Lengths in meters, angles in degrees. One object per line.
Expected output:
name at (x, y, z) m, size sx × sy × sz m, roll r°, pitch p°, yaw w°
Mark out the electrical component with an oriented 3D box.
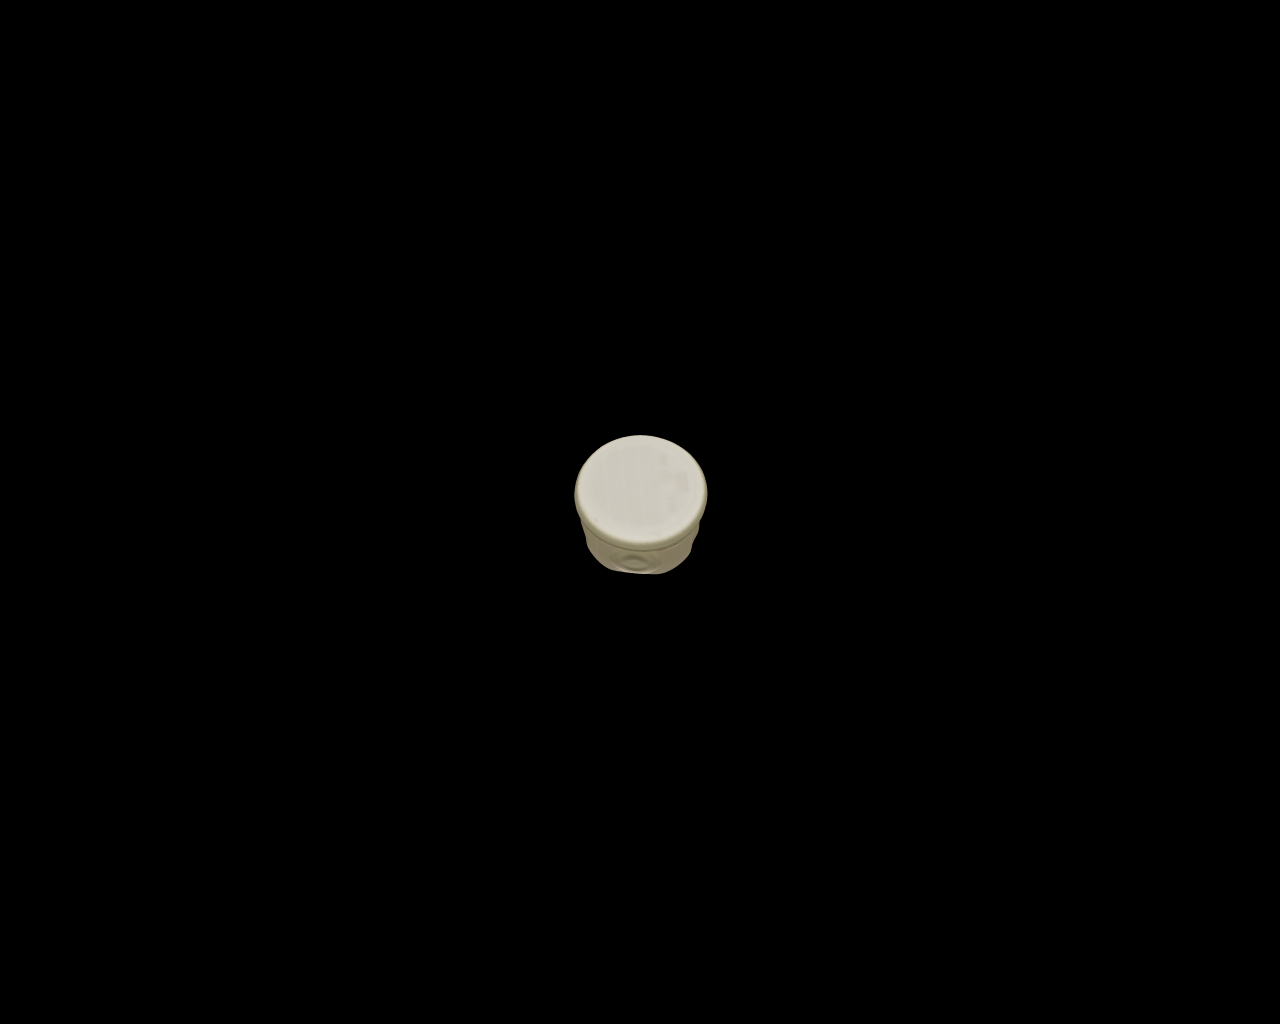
electrical component at (0.001, -0.003, 0.650) m, size 0.080 × 0.080 × 0.051 m, roll 0°, pitch -31°, yaw 0°
